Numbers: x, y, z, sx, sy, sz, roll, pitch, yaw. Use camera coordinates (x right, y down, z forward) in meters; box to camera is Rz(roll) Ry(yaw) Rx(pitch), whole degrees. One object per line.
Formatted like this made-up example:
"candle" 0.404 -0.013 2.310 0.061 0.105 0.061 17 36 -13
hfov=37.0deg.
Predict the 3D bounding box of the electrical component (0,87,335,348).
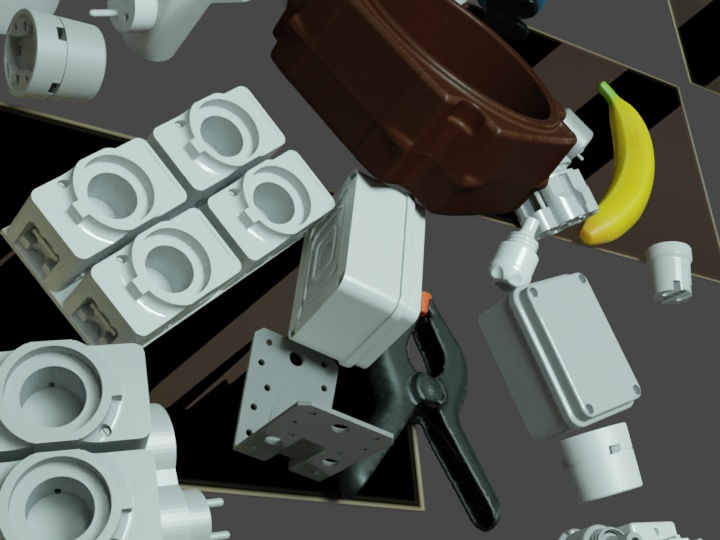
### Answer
"electrical component" -0.112 -0.035 0.680 0.105 0.060 0.186 52 47 0

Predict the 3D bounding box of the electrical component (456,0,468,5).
"electrical component" 0.071 -0.268 0.952 0.078 0.058 0.057 11 56 -33

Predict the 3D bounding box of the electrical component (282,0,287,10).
"electrical component" -0.048 -0.224 0.854 0.035 0.035 0.061 -8 68 -39

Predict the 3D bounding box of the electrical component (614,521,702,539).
"electrical component" 0.218 0.212 0.769 0.047 0.077 0.065 7 61 -33

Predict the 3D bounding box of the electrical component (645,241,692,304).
"electrical component" 0.277 0.003 0.961 0.040 0.040 0.046 17 62 -28

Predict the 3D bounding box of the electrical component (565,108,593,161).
"electrical component" 0.172 -0.129 0.957 0.078 0.040 0.040 43 47 -8

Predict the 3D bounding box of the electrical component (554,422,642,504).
"electrical component" 0.177 0.143 0.796 0.055 0.055 0.047 -5 72 -38

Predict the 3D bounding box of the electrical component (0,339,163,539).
"electrical component" -0.193 0.096 0.506 0.186 0.060 0.105 -3 65 -18

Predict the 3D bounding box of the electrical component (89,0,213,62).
"electrical component" -0.144 -0.180 0.728 0.079 0.077 0.044 -12 73 -40

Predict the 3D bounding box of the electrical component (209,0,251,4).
"electrical component" -0.115 -0.240 0.783 0.113 0.078 0.057 -14 75 -41

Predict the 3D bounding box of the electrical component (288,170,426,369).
"electrical component" 0.000 0.000 0.721 0.057 0.078 0.113 26 43 -19

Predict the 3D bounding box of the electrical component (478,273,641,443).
"electrical component" 0.153 0.065 0.819 0.078 0.057 0.113 -12 73 -40

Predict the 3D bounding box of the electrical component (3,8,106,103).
"electrical component" -0.193 -0.134 0.682 0.047 0.055 0.055 2 64 -40

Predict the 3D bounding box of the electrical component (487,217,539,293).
"electrical component" 0.125 -0.014 0.851 0.035 0.035 0.061 32 72 -18

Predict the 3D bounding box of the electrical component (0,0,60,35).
"electrical component" -0.237 -0.211 0.703 0.099 0.064 0.099 25 39 -22

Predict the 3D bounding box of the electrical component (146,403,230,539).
"electrical component" -0.106 0.140 0.589 0.074 0.052 0.138 1 64 -36

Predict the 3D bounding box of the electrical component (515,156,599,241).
"electrical component" 0.158 -0.062 0.897 0.078 0.058 0.057 -18 80 -42

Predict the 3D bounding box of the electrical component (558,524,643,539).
"electrical component" 0.171 0.199 0.752 0.048 0.062 0.048 18 56 -28
